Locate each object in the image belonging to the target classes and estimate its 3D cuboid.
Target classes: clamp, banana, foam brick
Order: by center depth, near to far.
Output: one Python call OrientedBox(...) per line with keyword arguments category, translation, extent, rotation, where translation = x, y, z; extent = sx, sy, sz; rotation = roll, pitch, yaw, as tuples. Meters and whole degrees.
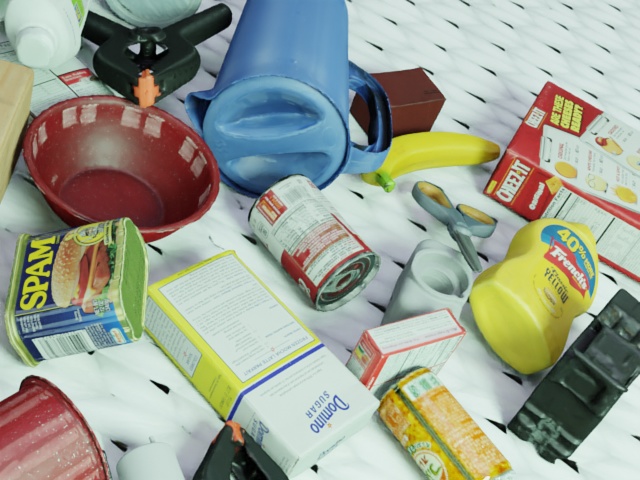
OrientedBox(category="clamp", translation=(-0.034, 0.200, 0.708), extent=(0.120, 0.039, 0.171), rotation=(25, 34, -31))
OrientedBox(category="clamp", translation=(-0.149, -0.178, 0.980), extent=(0.164, 0.036, 0.210), rotation=(-7, 32, -12))
OrientedBox(category="banana", translation=(0.099, -0.078, 1.050), extent=(0.070, 0.037, 0.197), rotation=(37, 37, 27))
OrientedBox(category="foam brick", translation=(0.079, -0.139, 1.096), extent=(0.078, 0.051, 0.053), rotation=(-12, 55, -34))

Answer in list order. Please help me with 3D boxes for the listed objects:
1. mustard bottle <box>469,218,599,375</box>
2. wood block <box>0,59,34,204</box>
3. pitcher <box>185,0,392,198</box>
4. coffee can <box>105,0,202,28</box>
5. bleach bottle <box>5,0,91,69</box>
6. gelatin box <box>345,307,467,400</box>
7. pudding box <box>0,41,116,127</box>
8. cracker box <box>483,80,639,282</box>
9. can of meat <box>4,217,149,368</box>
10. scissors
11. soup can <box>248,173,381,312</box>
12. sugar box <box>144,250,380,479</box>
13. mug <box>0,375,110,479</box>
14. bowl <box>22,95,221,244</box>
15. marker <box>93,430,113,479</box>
OrientedBox(category="mustard bottle", translation=(0.207, 0.034, 0.970), extent=(0.096, 0.058, 0.191), rotation=(54, 42, -5))
OrientedBox(category="wood block", translation=(-0.287, -0.048, 0.800), extent=(0.090, 0.090, 0.206), rotation=(15, 43, -10))
OrientedBox(category="pitcher", translation=(-0.022, -0.155, 1.012), extent=(0.149, 0.145, 0.242), rotation=(56, 25, -33))
OrientedBox(category="coffee can", translation=(-0.166, -0.298, 1.100), extent=(0.102, 0.103, 0.140), rotation=(13, 43, -13))
OrientedBox(category="bleach bottle", translation=(-0.242, -0.232, 0.947), extent=(0.068, 0.102, 0.251), rotation=(-15, 38, 5))
OrientedBox(category="gelatin box", translation=(0.062, 0.093, 0.836), extent=(0.089, 0.073, 0.030), rotation=(-13, 54, -34))
OrientedBox(category="pudding box", translation=(-0.246, -0.133, 0.943), extent=(0.114, 0.039, 0.089), rotation=(41, 44, 21))
OrientedBox(category="cracker box", translation=(0.293, -0.055, 1.100), extent=(0.214, 0.072, 0.164), rotation=(30, 41, 7))
OrientedBox(category="can of meat", translation=(-0.172, 0.035, 0.769), extent=(0.084, 0.057, 0.102), rotation=(-11, 46, 7))
OrientedBox(category="scissors", translation=(0.140, -0.004, 0.965), extent=(0.096, 0.016, 0.202), rotation=(19, 19, -24))
OrientedBox(category="soup can", translation=(-0.006, 0.001, 0.901), extent=(0.068, 0.069, 0.102), rotation=(-20, 59, -39))
OrientedBox(category="sugar box", translation=(-0.049, 0.091, 0.807), extent=(0.093, 0.048, 0.176), rotation=(-26, 65, -41))
OrientedBox(category="mug", translation=(-0.185, 0.154, 0.657), extent=(0.081, 0.093, 0.117), rotation=(-31, 102, -38))
OrientedBox(category="bowl", translation=(-0.167, -0.048, 0.882), extent=(0.162, 0.055, 0.162), rotation=(13, 43, -13))
OrientedBox(category="marker", translation=(-0.138, 0.179, 0.695), extent=(0.020, 0.020, 0.121), rotation=(-3, 49, -28))
